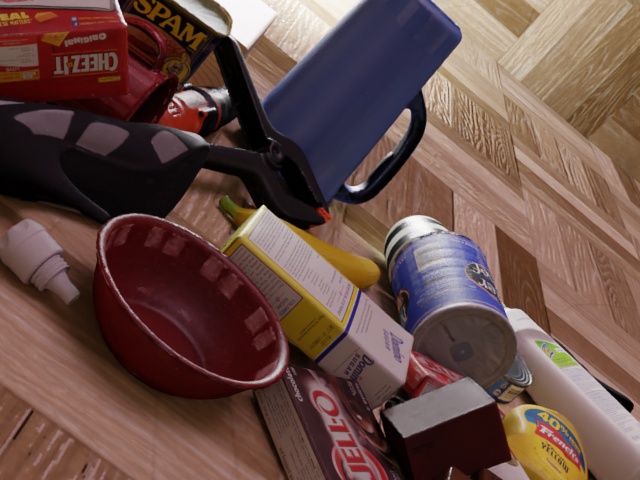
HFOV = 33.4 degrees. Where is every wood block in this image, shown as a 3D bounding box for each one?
[{"bbox_3d":[-0.123,-0.232,1.214,0.090,0.091,0.206,38,22,-8],"label":"wood block"}]

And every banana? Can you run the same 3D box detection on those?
[{"bbox_3d":[-0.006,0.011,1.020,0.197,0.037,0.070,28,26,-32],"label":"banana"}]

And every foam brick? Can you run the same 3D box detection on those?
[{"bbox_3d":[0.093,0.145,0.795,0.051,0.078,0.053,-137,-150,-69],"label":"foam brick"}]

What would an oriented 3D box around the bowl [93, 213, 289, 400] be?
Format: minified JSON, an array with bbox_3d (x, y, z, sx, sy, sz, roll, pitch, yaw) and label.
[{"bbox_3d":[-0.100,0.057,0.742,0.162,0.055,0.162,35,22,-17],"label":"bowl"}]

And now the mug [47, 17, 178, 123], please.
[{"bbox_3d":[-0.175,-0.136,0.909,0.081,0.117,0.093,37,24,2],"label":"mug"}]

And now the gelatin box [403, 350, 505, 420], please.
[{"bbox_3d":[0.113,0.135,0.956,0.089,0.030,0.073,29,7,-18],"label":"gelatin box"}]

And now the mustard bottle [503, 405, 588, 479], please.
[{"bbox_3d":[0.203,0.202,0.982,0.096,0.058,0.191,45,21,6],"label":"mustard bottle"}]

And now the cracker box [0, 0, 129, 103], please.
[{"bbox_3d":[-0.251,-0.189,0.842,0.164,0.072,0.214,-8,43,-17],"label":"cracker box"}]

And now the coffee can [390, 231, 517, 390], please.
[{"bbox_3d":[0.127,0.070,1.046,0.102,0.103,0.140,33,23,-21],"label":"coffee can"}]

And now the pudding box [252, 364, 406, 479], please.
[{"bbox_3d":[0.009,0.148,0.776,0.089,0.039,0.113,21,30,-44],"label":"pudding box"}]

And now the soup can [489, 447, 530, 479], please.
[{"bbox_3d":[0.131,0.195,0.859,0.068,0.069,0.102,19,31,-45],"label":"soup can"}]

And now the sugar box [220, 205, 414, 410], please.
[{"bbox_3d":[-0.004,0.054,0.871,0.176,0.048,0.093,44,20,-6],"label":"sugar box"}]

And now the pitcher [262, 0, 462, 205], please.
[{"bbox_3d":[0.043,-0.160,1.152,0.145,0.243,0.149,49,16,22],"label":"pitcher"}]

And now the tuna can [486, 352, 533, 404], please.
[{"bbox_3d":[0.179,0.130,1.116,0.086,0.034,0.086,35,22,-17],"label":"tuna can"}]

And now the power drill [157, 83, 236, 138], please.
[{"bbox_3d":[-0.174,-0.172,1.054,0.188,0.057,0.184,44,22,5],"label":"power drill"}]

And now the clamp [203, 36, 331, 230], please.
[{"bbox_3d":[-0.057,-0.090,1.045,0.209,0.036,0.164,42,45,-38],"label":"clamp"}]

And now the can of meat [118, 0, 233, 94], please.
[{"bbox_3d":[-0.144,-0.192,0.964,0.102,0.084,0.057,33,30,-22],"label":"can of meat"}]

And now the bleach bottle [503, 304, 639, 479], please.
[{"bbox_3d":[0.266,0.161,1.169,0.251,0.068,0.102,51,21,27],"label":"bleach bottle"}]

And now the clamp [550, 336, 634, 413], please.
[{"bbox_3d":[0.298,0.168,1.242,0.171,0.039,0.120,37,15,1],"label":"clamp"}]

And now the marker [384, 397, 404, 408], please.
[{"bbox_3d":[0.102,0.162,0.939,0.121,0.020,0.020,26,26,-35],"label":"marker"}]
